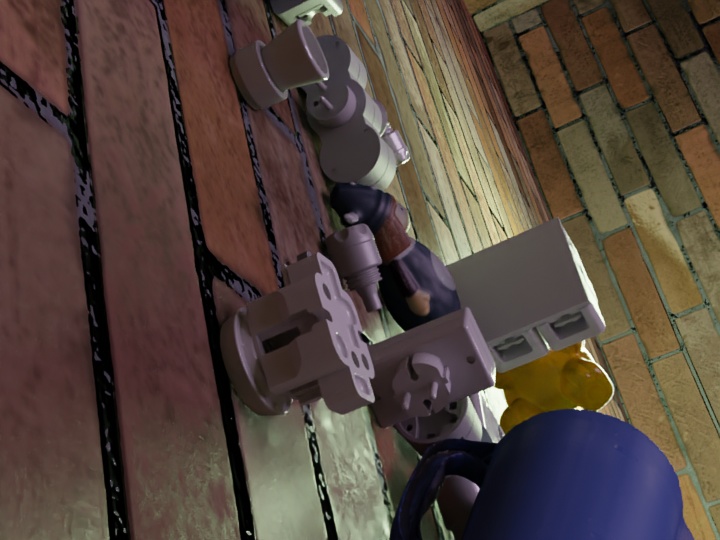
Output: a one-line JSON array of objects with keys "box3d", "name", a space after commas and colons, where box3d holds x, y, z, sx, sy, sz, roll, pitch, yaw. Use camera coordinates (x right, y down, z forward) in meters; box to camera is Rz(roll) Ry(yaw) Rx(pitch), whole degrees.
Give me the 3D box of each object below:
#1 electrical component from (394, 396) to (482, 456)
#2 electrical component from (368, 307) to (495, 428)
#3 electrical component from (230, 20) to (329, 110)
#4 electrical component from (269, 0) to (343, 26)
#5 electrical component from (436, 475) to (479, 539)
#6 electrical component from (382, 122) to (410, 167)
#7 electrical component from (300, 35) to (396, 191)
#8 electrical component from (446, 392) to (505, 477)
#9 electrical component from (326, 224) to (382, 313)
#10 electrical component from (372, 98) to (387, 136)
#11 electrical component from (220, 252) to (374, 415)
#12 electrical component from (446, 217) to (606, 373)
[{"box3d": [0.057, 0.108, 0.762, 0.047, 0.055, 0.055, 56, 17, -49], "name": "electrical component"}, {"box3d": [0.041, 0.071, 0.700, 0.047, 0.083, 0.075, 64, 14, -13], "name": "electrical component"}, {"box3d": [-0.055, -0.139, 0.736, 0.045, 0.055, 0.045, 59, 16, -28], "name": "electrical component"}, {"box3d": [-0.058, -0.260, 0.926, 0.089, 0.050, 0.056, 70, 14, 14], "name": "electrical component"}, {"box3d": [0.080, 0.177, 0.764, 0.040, 0.040, 0.078, 32, 37, -66], "name": "electrical component"}, {"box3d": [0.022, -0.128, 1.047, 0.061, 0.035, 0.035, 63, 14, -7], "name": "electrical component"}, {"box3d": [-0.019, -0.130, 0.860, 0.074, 0.052, 0.138, 37, 32, -62], "name": "electrical component"}, {"box3d": [0.087, 0.144, 0.821, 0.089, 0.050, 0.055, 59, 15, -28], "name": "electrical component"}, {"box3d": [0.000, 0.000, 0.763, 0.035, 0.035, 0.061, -13, 82, -76], "name": "electrical component"}, {"box3d": [-0.008, -0.138, 0.941, 0.065, 0.044, 0.044, 21, 47, -64], "name": "electrical component"}, {"box3d": [-0.032, 0.038, 0.535, 0.058, 0.057, 0.078, 38, 32, -63], "name": "electrical component"}, {"box3d": [0.120, 0.034, 0.913, 0.061, 0.150, 0.089, 48, 23, -49], "name": "electrical component"}]
